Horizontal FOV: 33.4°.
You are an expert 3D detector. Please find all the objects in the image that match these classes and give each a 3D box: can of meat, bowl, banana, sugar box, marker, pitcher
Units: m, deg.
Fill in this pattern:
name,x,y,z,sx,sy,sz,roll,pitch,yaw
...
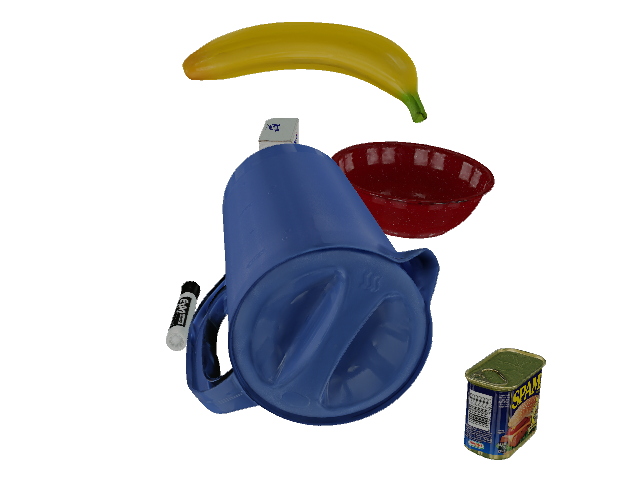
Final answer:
name,x,y,z,sx,sy,sz,roll,pitch,yaw
can of meat,0.191,0.170,1.113,0.058,0.084,0.101,13,20,33
bowl,0.087,-0.045,1.047,0.162,0.055,0.162,4,24,-2
banana,-0.007,-0.143,0.843,0.198,0.069,0.037,11,-36,9
sugar box,-0.049,-0.051,1.278,0.048,0.176,0.093,0,23,4
marker,-0.127,0.068,1.000,0.020,0.020,0.121,0,21,0
pitcher,-0.019,0.022,0.784,0.149,0.145,0.243,6,23,-12
